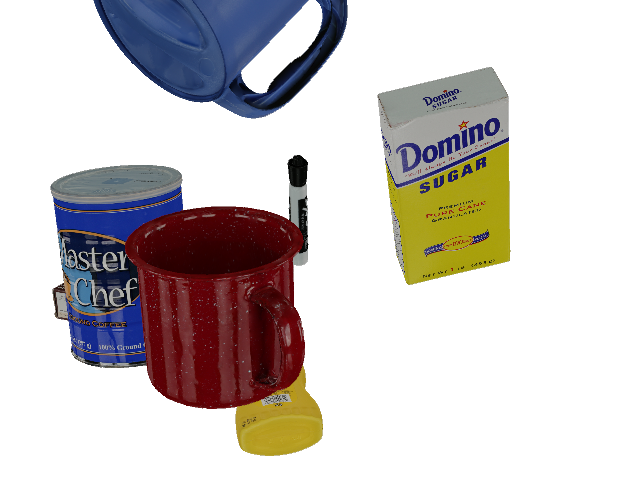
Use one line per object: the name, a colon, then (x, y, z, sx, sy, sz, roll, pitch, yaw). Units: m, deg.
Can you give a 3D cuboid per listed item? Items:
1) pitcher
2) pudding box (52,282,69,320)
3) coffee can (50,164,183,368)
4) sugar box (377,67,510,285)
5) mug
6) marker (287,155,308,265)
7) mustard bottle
pitcher: (-0.046, -0.221, 0.838, 0.145, 0.242, 0.149, 27, -31, 28)
pudding box: (-0.214, 0.060, 1.140, 0.114, 0.039, 0.090, 5, 18, 20)
coffee can: (-0.157, 0.018, 0.860, 0.103, 0.140, 0.103, -3, 16, 1)
sugar box: (0.101, -0.046, 0.844, 0.093, 0.048, 0.176, -14, -43, -2)
mug: (-0.047, 0.040, 0.564, 0.093, 0.081, 0.117, -20, 30, -36)
marker: (-0.021, -0.028, 1.019, 0.020, 0.121, 0.020, 0, 37, 0)
mustard bottle: (-0.063, 0.173, 1.261, 0.096, 0.058, 0.192, -8, 30, -10)
